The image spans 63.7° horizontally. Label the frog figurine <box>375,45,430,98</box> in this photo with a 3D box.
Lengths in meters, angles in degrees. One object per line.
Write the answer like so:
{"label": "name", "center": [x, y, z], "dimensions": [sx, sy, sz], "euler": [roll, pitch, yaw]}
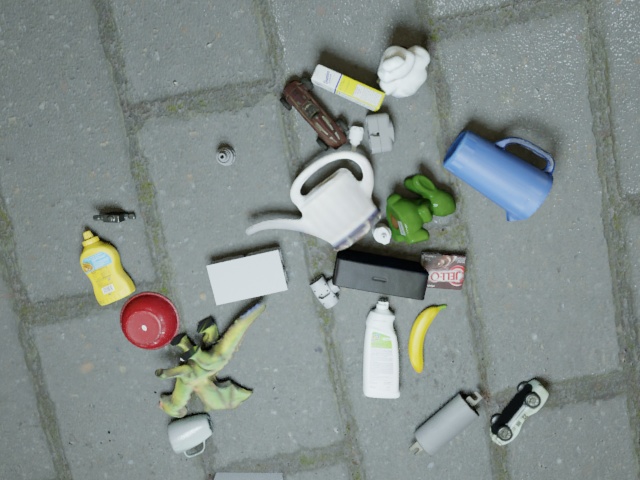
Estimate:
{"label": "frog figurine", "center": [0.198, -0.400, 1.208], "dimensions": [0.137, 0.161, 0.122], "euler": [-34, 99, 6]}

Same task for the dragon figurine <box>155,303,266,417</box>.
{"label": "dragon figurine", "center": [-0.269, 0.344, 1.363], "dimensions": [0.409, 0.124, 0.239], "euler": [-28, 115, 6]}

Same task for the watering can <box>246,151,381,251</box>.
{"label": "watering can", "center": [0.004, -0.065, 1.283], "dimensions": [0.347, 0.105, 0.223], "euler": [-40, 97, 4]}
